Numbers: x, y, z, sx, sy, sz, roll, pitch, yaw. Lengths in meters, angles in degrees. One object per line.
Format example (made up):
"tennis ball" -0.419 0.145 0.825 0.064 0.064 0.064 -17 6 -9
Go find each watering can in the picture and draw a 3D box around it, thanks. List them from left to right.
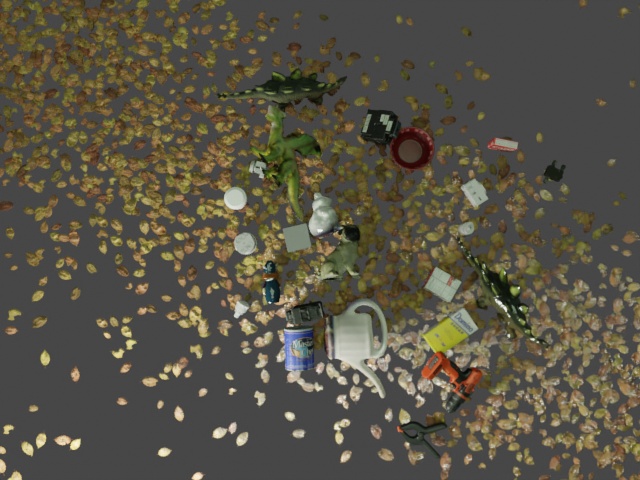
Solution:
"watering can" 0.127 0.379 1.798 0.224 0.104 0.349 -3 86 2

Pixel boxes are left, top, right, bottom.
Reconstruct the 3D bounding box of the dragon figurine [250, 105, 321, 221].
"dragon figurine" -0.095 -0.293 1.852 0.245 0.121 0.408 -35 97 -21

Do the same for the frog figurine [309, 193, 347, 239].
"frog figurine" 0.006 -0.092 1.827 0.123 0.136 0.160 -24 87 -18
